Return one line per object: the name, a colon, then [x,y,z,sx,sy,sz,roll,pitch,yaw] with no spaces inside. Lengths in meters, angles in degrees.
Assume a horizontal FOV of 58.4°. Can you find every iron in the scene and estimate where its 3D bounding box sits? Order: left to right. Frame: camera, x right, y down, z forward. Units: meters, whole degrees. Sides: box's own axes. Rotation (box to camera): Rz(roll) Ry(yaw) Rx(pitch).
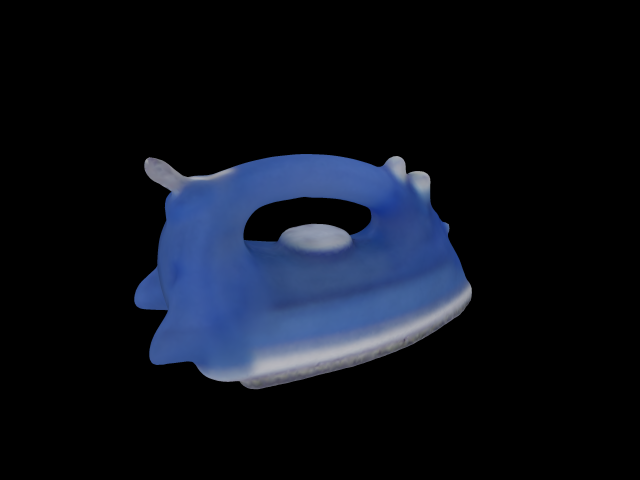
iron: [0.004,0.001,0.400,0.259,0.141,0.118,-9,23,-22]
